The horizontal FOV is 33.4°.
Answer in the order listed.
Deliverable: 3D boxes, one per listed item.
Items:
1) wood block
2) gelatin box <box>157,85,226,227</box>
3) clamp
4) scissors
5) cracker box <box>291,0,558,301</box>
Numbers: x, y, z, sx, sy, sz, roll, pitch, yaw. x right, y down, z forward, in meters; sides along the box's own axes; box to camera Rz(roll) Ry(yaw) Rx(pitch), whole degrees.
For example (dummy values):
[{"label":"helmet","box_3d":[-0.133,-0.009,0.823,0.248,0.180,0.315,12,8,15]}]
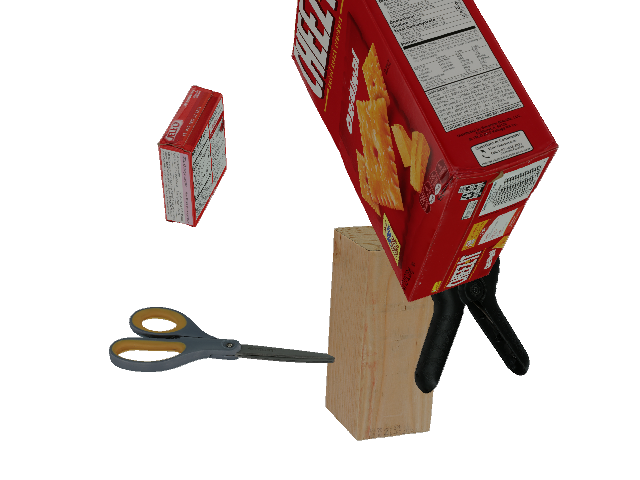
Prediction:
[{"label":"wood block","box_3d":[0.066,0.094,1.129,0.090,0.206,0.091,-3,17,-21]},{"label":"gelatin box","box_3d":[-0.103,-0.067,0.860,0.030,0.073,0.089,14,-40,10]},{"label":"clamp","box_3d":[0.120,0.052,0.943,0.120,0.171,0.039,-16,1,-36]},{"label":"scissors","box_3d":[-0.094,0.090,0.991,0.201,0.016,0.096,-3,32,-11]},{"label":"cracker box","box_3d":[0.052,-0.091,0.679,0.072,0.214,0.164,-19,-23,-15]}]
